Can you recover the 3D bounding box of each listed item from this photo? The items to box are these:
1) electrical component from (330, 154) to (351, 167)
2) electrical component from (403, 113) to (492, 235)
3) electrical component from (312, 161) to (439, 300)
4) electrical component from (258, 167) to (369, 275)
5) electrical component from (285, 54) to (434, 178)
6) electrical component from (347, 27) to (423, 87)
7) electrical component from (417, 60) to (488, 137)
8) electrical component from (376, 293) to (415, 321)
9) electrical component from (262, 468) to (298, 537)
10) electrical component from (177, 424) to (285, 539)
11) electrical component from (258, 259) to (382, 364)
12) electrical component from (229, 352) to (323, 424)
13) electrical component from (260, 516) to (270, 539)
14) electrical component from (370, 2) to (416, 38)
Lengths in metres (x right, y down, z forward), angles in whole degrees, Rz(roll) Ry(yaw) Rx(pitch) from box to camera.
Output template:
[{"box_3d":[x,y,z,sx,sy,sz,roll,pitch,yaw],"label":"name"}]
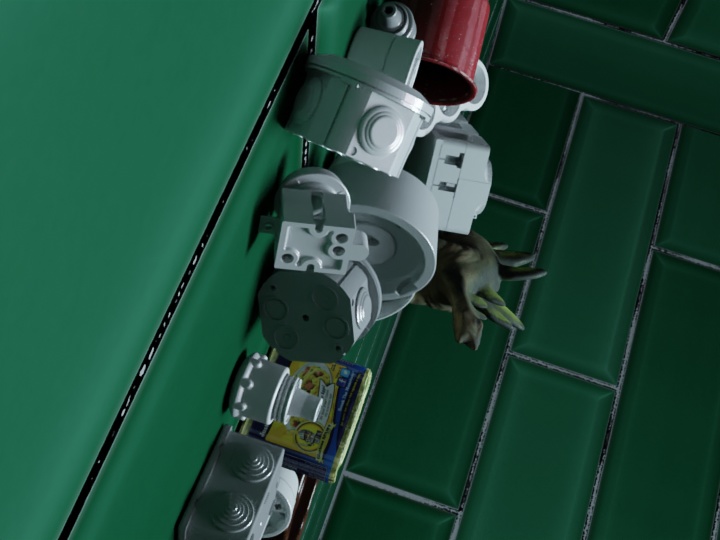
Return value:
[{"box_3d":[-0.002,-0.069,0.857,0.047,0.055,0.055,-58,166,-55],"label":"electrical component"},{"box_3d":[0.084,-0.104,1.089,0.150,0.062,0.089,-108,-151,-68],"label":"electrical component"},{"box_3d":[0.007,-0.034,0.798,0.108,0.108,0.060,102,2,-52],"label":"electrical component"},{"box_3d":[-0.029,-0.031,0.665,0.055,0.066,0.048,-96,-165,-48],"label":"electrical component"},{"box_3d":[-0.001,-0.091,0.634,0.080,0.080,0.051,-23,136,-83],"label":"electrical component"},{"box_3d":[0.016,-0.148,0.789,0.055,0.047,0.055,18,90,-85],"label":"electrical component"},{"box_3d":[0.057,-0.170,1.048,0.138,0.074,0.052,-31,119,-43],"label":"electrical component"},{"box_3d":[0.000,0.000,0.899,0.099,0.099,0.064,103,1,-49],"label":"electrical component"},{"box_3d":[-0.082,0.196,0.936,0.047,0.055,0.055,-69,176,-67],"label":"electrical component"},{"box_3d":[-0.092,0.174,0.768,0.099,0.048,0.099,104,6,-49],"label":"electrical component"},{"box_3d":[-0.029,0.023,0.744,0.051,0.080,0.080,-52,160,-61],"label":"electrical component"},{"box_3d":[-0.058,0.088,0.753,0.048,0.062,0.048,18,90,-85],"label":"electrical component"},{"box_3d":[-0.101,0.215,0.871,0.040,0.040,0.078,102,8,-51],"label":"electrical component"},{"box_3d":[0.024,-0.187,0.816,0.061,0.035,0.035,36,72,-83],"label":"electrical component"}]
